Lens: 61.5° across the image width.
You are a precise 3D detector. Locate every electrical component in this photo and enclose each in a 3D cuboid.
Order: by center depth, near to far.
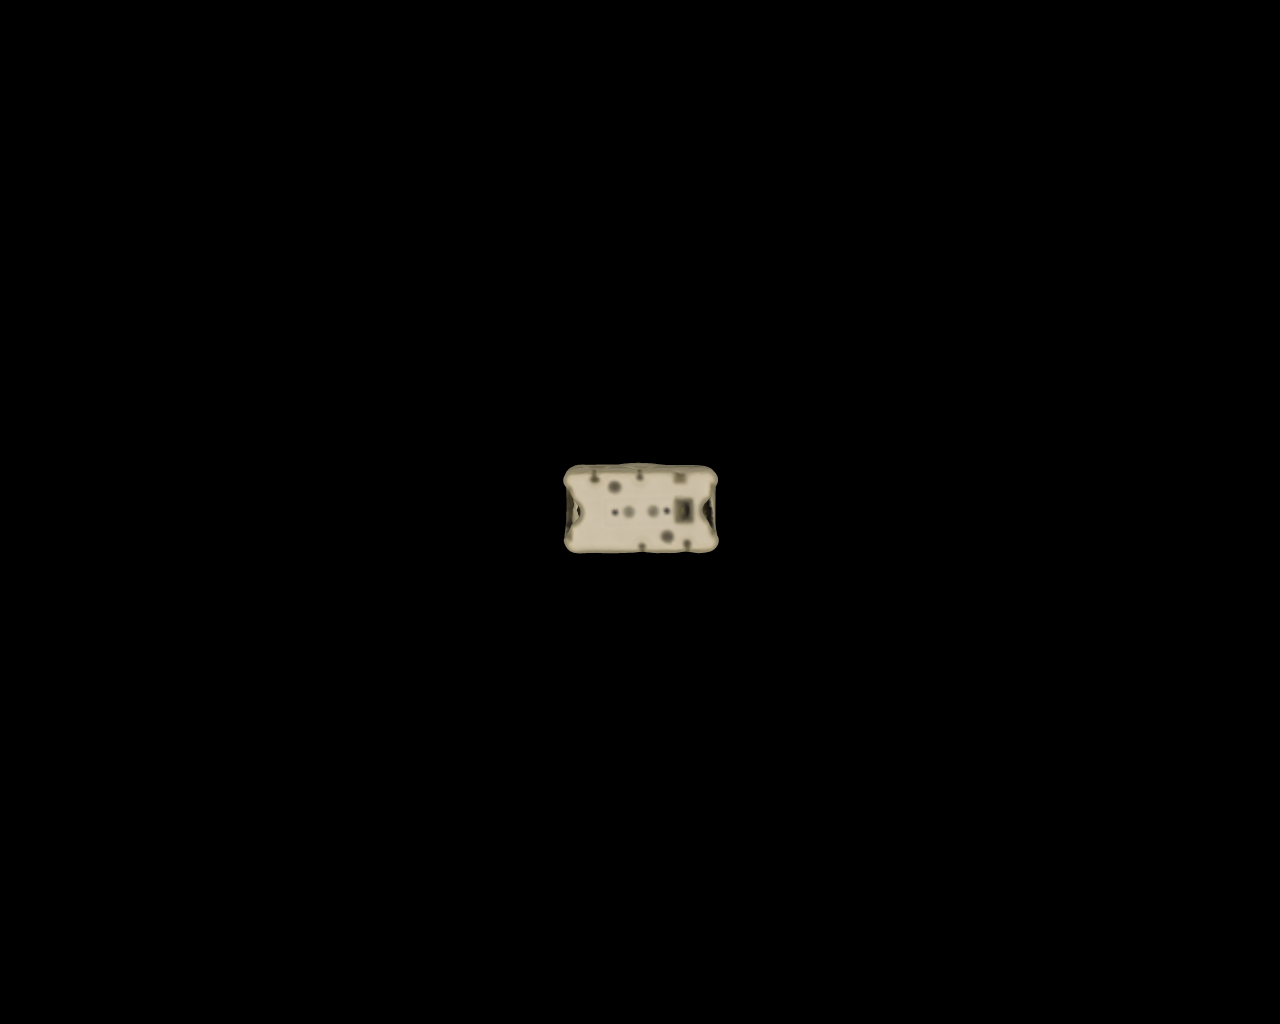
[{"bbox_3d":[0.001,-0.003,0.650,0.089,0.050,0.056,0,5,0],"label":"electrical component"}]
